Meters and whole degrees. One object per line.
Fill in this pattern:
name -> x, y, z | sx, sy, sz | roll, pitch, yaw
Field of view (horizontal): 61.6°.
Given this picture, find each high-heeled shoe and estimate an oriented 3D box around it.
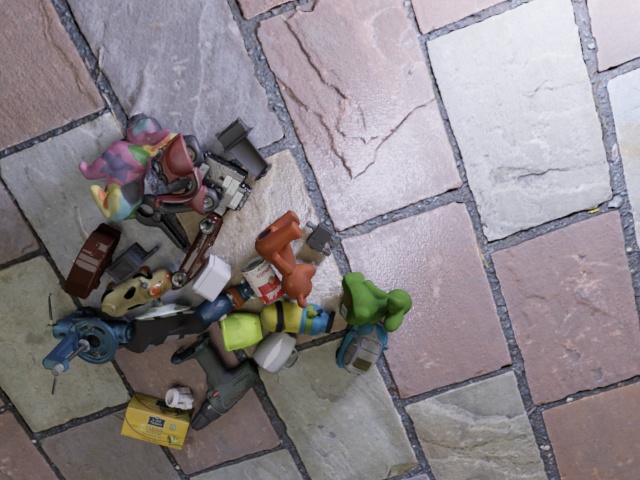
high-heeled shoe -> -0.390, 0.221, 1.363 | 0.249, 0.145, 0.086 | -11, 95, 34

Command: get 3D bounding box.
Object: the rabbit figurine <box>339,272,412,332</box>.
rabbit figurine -> 0.148, 0.146, 1.285 | 0.170, 0.159, 0.121 | -1, 102, -16

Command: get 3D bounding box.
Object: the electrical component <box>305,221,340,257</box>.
electrical component -> -0.003, -0.004, 1.283 | 0.094, 0.021, 0.063 | 34, 108, -12

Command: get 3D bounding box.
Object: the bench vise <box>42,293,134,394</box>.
bench vise -> -0.570, 0.236, 1.253 | 0.224, 0.241, 0.128 | 12, 112, 4

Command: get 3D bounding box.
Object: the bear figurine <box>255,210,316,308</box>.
bear figurine -> -0.059, 0.050, 1.254 | 0.132, 0.120, 0.195 | -35, 109, 9

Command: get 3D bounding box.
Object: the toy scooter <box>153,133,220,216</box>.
toy scooter -> -0.303, -0.129, 1.144 | 0.135, 0.075, 0.183 | -16, 112, -4

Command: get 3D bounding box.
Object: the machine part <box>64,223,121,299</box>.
machine part -> -0.517, 0.049, 1.229 | 0.056, 0.179, 0.179 | 27, 109, -12

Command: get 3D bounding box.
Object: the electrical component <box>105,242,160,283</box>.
electrical component -> -0.442, 0.043, 1.274 | 0.119, 0.075, 0.047 | -37, 107, 17

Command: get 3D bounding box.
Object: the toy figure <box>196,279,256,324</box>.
toy figure -> -0.226, 0.148, 1.306 | 0.154, 0.058, 0.064 | -28, 109, -25

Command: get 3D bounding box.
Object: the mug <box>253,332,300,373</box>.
mug -> -0.098, 0.278, 1.361 | 0.109, 0.081, 0.107 | 34, 100, -12

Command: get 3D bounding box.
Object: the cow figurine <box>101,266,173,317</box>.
cow figurine -> -0.432, 0.122, 1.276 | 0.195, 0.127, 0.085 | -25, 113, 10

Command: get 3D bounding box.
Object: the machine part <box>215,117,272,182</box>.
machine part -> -0.164, -0.199, 1.202 | 0.084, 0.039, 0.138 | -35, 105, 7

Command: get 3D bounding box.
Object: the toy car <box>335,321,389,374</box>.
toy car -> 0.103, 0.279, 1.348 | 0.109, 0.103, 0.161 | 26, 107, -8

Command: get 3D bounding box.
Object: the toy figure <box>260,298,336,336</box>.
toy figure -> -0.056, 0.192, 1.321 | 0.180, 0.089, 0.082 | 12, 106, -2

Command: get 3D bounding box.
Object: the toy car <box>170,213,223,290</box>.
toy car -> -0.281, 0.030, 1.238 | 0.053, 0.089, 0.202 | 28, 91, -7

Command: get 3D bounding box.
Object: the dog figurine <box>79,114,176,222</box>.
dog figurine -> -0.397, -0.163, 1.173 | 0.219, 0.108, 0.191 | -28, 87, 6

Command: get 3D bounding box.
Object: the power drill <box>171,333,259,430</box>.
power drill -> -0.289, 0.357, 1.376 | 0.232, 0.086, 0.207 | -36, 100, 0

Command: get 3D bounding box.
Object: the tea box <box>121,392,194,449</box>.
tea box -> -0.436, 0.487, 1.446 | 0.170, 0.068, 0.098 | 16, 111, -5

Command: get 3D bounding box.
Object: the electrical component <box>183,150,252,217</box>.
electrical component -> -0.226, -0.123, 1.220 | 0.134, 0.058, 0.115 | 32, 110, -11
